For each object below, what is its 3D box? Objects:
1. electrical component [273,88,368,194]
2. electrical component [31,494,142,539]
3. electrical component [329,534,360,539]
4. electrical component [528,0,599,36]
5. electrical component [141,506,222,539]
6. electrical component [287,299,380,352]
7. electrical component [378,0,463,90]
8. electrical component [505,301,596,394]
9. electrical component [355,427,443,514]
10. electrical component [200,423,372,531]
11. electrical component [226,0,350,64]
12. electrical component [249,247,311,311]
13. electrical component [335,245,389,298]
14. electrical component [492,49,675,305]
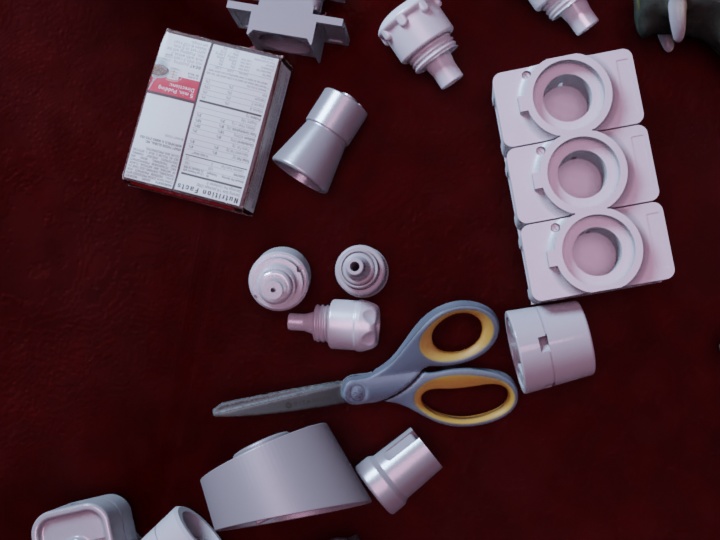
[{"bbox_3d":[-0.024,-0.091,0.735,0.044,0.044,0.065,31,85,8],"label":"electrical component"},{"bbox_3d":[-0.177,0.202,0.720,0.054,0.059,0.095,-14,84,5],"label":"electrical component"},{"bbox_3d":[-0.012,0.213,0.692,0.051,0.080,0.080,-24,84,-2],"label":"electrical component"},{"bbox_3d":[0.136,-0.187,0.723,0.048,0.048,0.062,-35,90,3],"label":"electrical component"},{"bbox_3d":[-0.102,0.232,0.713,0.074,0.052,0.138,-44,83,2],"label":"electrical component"},{"bbox_3d":[-0.018,0.037,0.727,0.061,0.035,0.035,3,86,9],"label":"electrical component"},{"bbox_3d":[0.046,-0.153,0.730,0.048,0.048,0.062,-34,90,3],"label":"electrical component"},{"bbox_3d":[0.124,0.049,0.702,0.047,0.055,0.055,-12,85,1],"label":"electrical component"},{"bbox_3d":[0.026,0.132,0.713,0.046,0.040,0.040,-39,83,-3],"label":"electrical component"},{"bbox_3d":[-0.050,0.140,0.693,0.099,0.099,0.064,-26,77,4],"label":"electrical component"},{"bbox_3d":[-0.046,-0.182,0.744,0.081,0.042,0.063,11,83,6],"label":"electrical component"},{"bbox_3d":[-0.054,0.008,0.715,0.040,0.078,0.040,0,98,1],"label":"electrical component"},{"bbox_3d":[0.000,0.000,0.714,0.035,0.061,0.035,0,86,6],"label":"electrical component"},{"bbox_3d":[0.143,-0.059,0.703,0.089,0.062,0.150,-10,85,5],"label":"electrical component"}]
